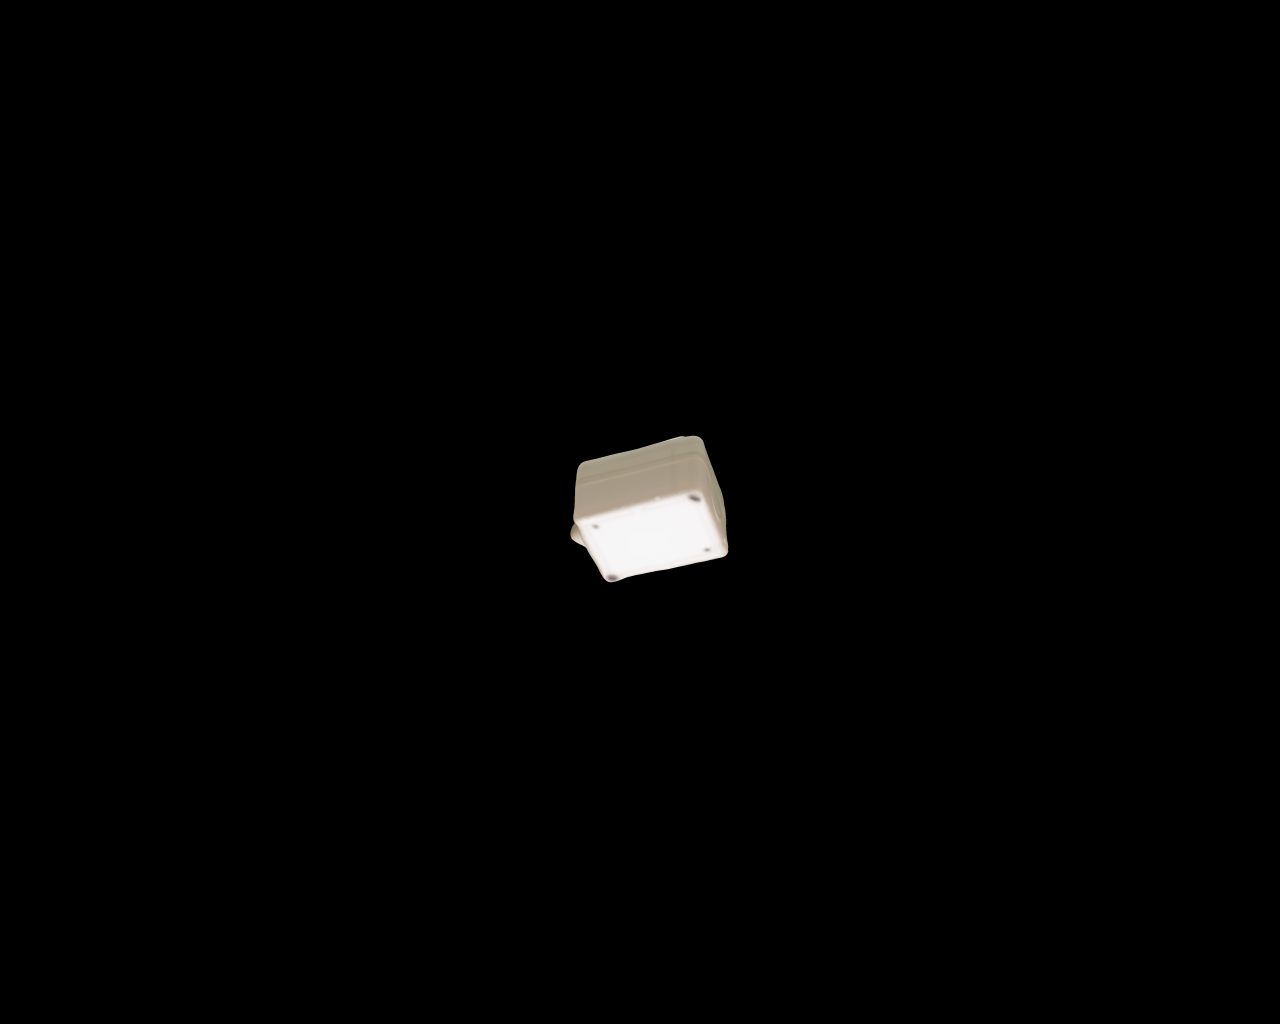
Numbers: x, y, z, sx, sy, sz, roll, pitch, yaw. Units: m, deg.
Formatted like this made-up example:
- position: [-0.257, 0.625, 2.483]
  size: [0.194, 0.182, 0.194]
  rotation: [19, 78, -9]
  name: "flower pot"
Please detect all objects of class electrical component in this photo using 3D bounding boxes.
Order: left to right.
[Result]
- position: [0.001, -0.003, 0.650]
  size: [0.096, 0.061, 0.061]
  rotation: [-13, -47, 12]
  name: "electrical component"
